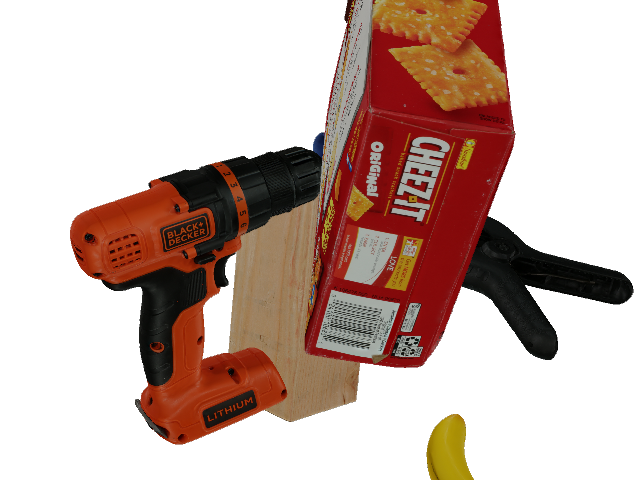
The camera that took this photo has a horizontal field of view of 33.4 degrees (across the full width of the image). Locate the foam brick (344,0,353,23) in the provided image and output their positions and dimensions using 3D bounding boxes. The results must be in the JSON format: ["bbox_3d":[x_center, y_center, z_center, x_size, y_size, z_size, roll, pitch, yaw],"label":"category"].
[{"bbox_3d":[0.058,-0.193,0.822,0.051,0.053,0.078,-35,-24,-27],"label":"foam brick"}]

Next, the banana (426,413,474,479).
[{"bbox_3d":[0.137,0.225,1.011,0.069,0.037,0.198,9,22,-20],"label":"banana"}]

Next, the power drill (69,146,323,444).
[{"bbox_3d":[-0.071,0.036,0.742,0.184,0.188,0.057,-19,30,-24],"label":"power drill"}]

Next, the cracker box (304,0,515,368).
[{"bbox_3d":[0.044,-0.066,0.563,0.072,0.164,0.213,10,44,-4],"label":"cracker box"}]

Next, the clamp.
[{"bbox_3d":[0.142,0.018,0.788,0.120,0.039,0.172,-13,42,-40],"label":"clamp"}]

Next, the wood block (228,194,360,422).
[{"bbox_3d":[-0.018,0.043,0.957,0.090,0.206,0.090,17,18,40],"label":"wood block"}]

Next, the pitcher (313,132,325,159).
[{"bbox_3d":[0.108,-0.087,1.146,0.145,0.149,0.242,12,38,29],"label":"pitcher"}]
